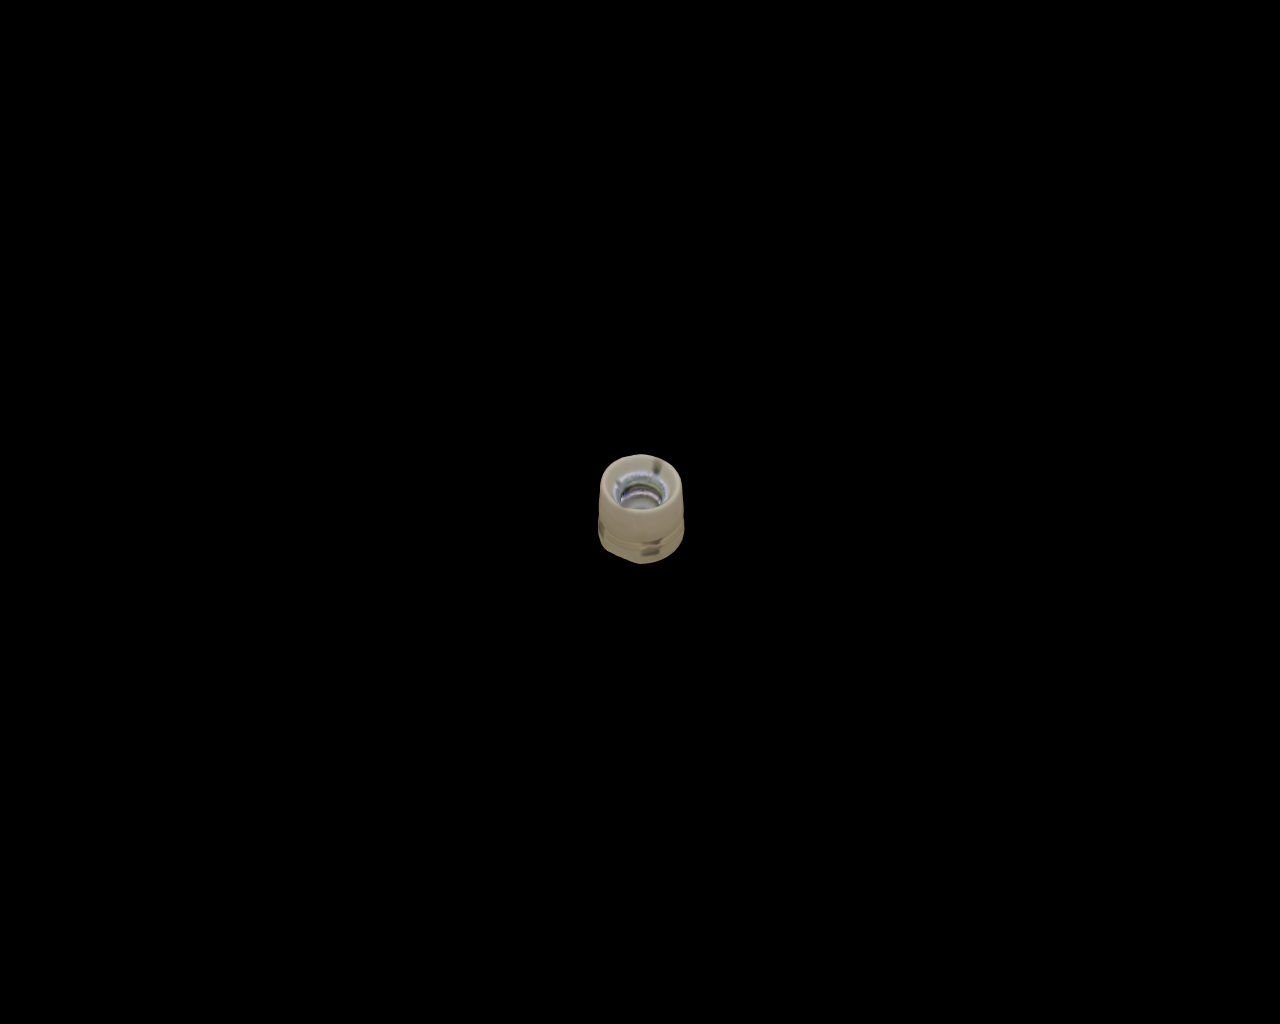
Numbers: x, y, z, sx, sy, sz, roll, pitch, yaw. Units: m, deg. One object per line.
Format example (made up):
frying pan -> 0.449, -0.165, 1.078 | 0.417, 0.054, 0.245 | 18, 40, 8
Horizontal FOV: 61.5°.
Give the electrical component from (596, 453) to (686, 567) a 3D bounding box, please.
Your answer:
electrical component -> 0.001, -0.003, 0.650 | 0.055, 0.055, 0.047 | 0, -40, 0
